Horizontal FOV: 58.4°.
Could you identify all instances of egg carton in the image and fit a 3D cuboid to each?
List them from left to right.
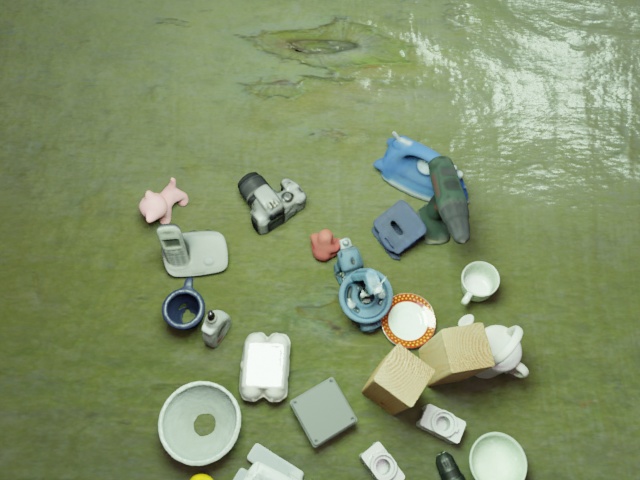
[{"bbox_3d":[-0.120,0.276,1.247,0.107,0.069,0.150,3,69,-3],"label":"egg carton"}]

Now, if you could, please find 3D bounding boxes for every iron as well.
[{"bbox_3d":[0.269,-0.179,1.409,0.258,0.141,0.119,27,70,7],"label":"iron"}]

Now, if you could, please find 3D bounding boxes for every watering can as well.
[{"bbox_3d":[0.373,0.232,1.231,0.172,0.194,0.101,18,69,3],"label":"watering can"}]

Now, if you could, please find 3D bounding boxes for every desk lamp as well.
[{"bbox_3d":[-0.071,0.486,1.093,0.203,0.213,0.118,29,70,8],"label":"desk lamp"}]

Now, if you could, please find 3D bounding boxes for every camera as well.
[{"bbox_3d":[-0.124,-0.109,1.377,0.143,0.101,0.136,-34,75,-15],"label":"camera"}]

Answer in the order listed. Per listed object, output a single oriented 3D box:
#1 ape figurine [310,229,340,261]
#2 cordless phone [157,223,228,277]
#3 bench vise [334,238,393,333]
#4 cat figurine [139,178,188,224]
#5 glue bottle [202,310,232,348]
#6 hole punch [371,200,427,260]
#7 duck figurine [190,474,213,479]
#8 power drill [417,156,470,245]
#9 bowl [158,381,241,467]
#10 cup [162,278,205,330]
[{"bbox_3d":[0.012,0.005,1.348,0.077,0.092,0.076,32,70,8],"label":"ape figurine"},{"bbox_3d":[-0.284,0.012,1.274,0.147,0.185,0.094,-9,70,-7],"label":"cordless phone"},{"bbox_3d":[0.080,0.089,1.252,0.122,0.220,0.207,-35,75,-15],"label":"bench vise"},{"bbox_3d":[-0.374,-0.091,1.344,0.067,0.118,0.128,31,70,8],"label":"cat figurine"},{"bbox_3d":[-0.225,0.178,1.221,0.037,0.173,0.078,25,69,6],"label":"glue bottle"},{"bbox_3d":[0.188,-0.024,1.372,0.101,0.091,0.108,-33,75,-15],"label":"hole punch"},{"bbox_3d":[-0.238,0.521,1.136,0.077,0.086,0.104,-7,70,-6],"label":"duck figurine"},{"bbox_3d":[0.288,-0.068,1.332,0.075,0.208,0.229,-5,69,-6],"label":"power drill"},{"bbox_3d":[-0.246,0.383,1.194,0.167,0.075,0.167,1,69,-3],"label":"bowl"},{"bbox_3d":[-0.294,0.149,1.270,0.091,0.095,0.118,6,69,-2],"label":"cup"}]
